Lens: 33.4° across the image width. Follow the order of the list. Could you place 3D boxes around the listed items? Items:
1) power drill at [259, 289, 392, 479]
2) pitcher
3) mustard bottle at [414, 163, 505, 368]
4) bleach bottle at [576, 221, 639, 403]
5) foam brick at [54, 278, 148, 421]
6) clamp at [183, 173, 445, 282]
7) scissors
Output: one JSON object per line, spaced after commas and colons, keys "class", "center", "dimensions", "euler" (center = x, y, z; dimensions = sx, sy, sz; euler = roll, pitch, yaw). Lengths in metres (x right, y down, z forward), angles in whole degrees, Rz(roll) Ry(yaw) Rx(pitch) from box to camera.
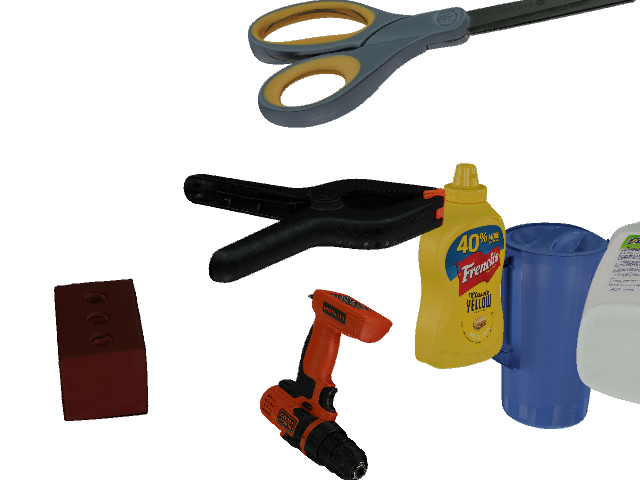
{"class": "power drill", "center": [0.015, 0.165, 1.246], "dimensions": [0.057, 0.188, 0.185], "euler": [15, 10, -43]}
{"class": "pitcher", "center": [0.276, 0.107, 1.325], "dimensions": [0.149, 0.243, 0.144], "euler": [6, 19, 18]}
{"class": "mustard bottle", "center": [0.136, 0.022, 1.024], "dimensions": [0.096, 0.192, 0.058], "euler": [-10, 17, -35]}
{"class": "bleach bottle", "center": [0.244, 0.034, 0.747], "dimensions": [0.103, 0.068, 0.250], "euler": [9, 20, 19]}
{"class": "foam brick", "center": [-0.140, 0.069, 0.675], "dimensions": [0.053, 0.051, 0.078], "euler": [-5, 33, -15]}
{"class": "clamp", "center": [-0.006, -0.023, 0.847], "dimensions": [0.209, 0.036, 0.165], "euler": [-8, 28, -18]}
{"class": "scissors", "center": [0.053, -0.093, 0.529], "dimensions": [0.202, 0.096, 0.016], "euler": [3, -37, 21]}
